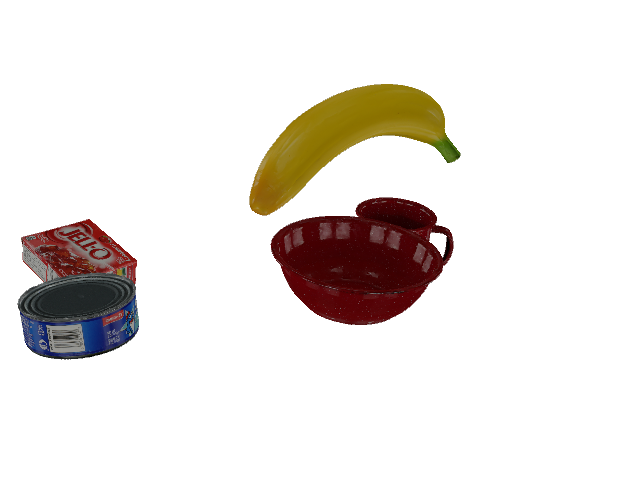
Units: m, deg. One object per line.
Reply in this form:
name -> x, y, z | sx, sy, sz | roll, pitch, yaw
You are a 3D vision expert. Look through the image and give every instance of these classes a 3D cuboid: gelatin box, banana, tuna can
gelatin box -> -0.224, 0.018, 0.989 | 0.073, 0.030, 0.089 | -18, 40, -36
banana -> 0.025, -0.072, 0.751 | 0.197, 0.069, 0.037 | -17, -5, -36
tuna can -> -0.178, 0.055, 0.789 | 0.086, 0.034, 0.086 | -3, 20, 1

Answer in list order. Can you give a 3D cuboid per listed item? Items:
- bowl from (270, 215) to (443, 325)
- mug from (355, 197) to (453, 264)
bowl -> 0.032, 0.034, 1.001 | 0.162, 0.055, 0.162 | 5, 24, -2
mug -> 0.095, 0.006, 1.228 | 0.117, 0.081, 0.093 | 3, 25, -5
